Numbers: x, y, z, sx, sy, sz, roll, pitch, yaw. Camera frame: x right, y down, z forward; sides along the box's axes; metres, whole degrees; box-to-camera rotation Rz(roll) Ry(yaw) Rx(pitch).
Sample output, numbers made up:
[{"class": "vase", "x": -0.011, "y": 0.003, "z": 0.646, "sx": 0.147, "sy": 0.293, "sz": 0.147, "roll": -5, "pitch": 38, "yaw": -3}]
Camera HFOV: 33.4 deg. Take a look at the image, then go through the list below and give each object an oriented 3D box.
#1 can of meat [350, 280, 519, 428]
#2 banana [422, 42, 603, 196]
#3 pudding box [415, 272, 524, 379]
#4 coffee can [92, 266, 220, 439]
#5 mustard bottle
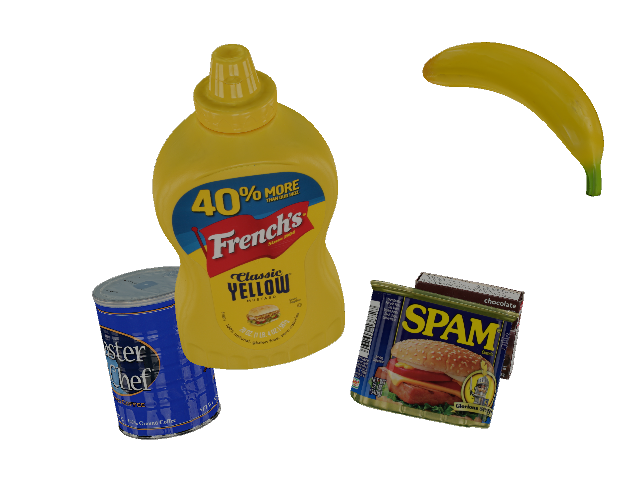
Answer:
[{"class": "can of meat", "x": 0.076, "y": 0.079, "z": 0.733, "sx": 0.102, "sy": 0.084, "sz": 0.057, "roll": 14, "pitch": -3, "yaw": -14}, {"class": "banana", "x": 0.151, "y": -0.112, "z": 0.821, "sx": 0.037, "sy": 0.070, "sz": 0.198, "roll": 2, "pitch": 32, "yaw": -43}, {"class": "pudding box", "x": 0.151, "y": 0.088, "z": 1.117, "sx": 0.113, "sy": 0.090, "sz": 0.039, "roll": 9, "pitch": 21, "yaw": 13}, {"class": "coffee can", "x": -0.158, "y": 0.107, "z": 1.035, "sx": 0.103, "sy": 0.140, "sz": 0.103, "roll": -7, "pitch": 15, "yaw": 2}, {"class": "mustard bottle", "x": -0.038, "y": -0.016, "z": 0.565, "sx": 0.096, "sy": 0.192, "sz": 0.058, "roll": -8, "pitch": 40, "yaw": -5}]
